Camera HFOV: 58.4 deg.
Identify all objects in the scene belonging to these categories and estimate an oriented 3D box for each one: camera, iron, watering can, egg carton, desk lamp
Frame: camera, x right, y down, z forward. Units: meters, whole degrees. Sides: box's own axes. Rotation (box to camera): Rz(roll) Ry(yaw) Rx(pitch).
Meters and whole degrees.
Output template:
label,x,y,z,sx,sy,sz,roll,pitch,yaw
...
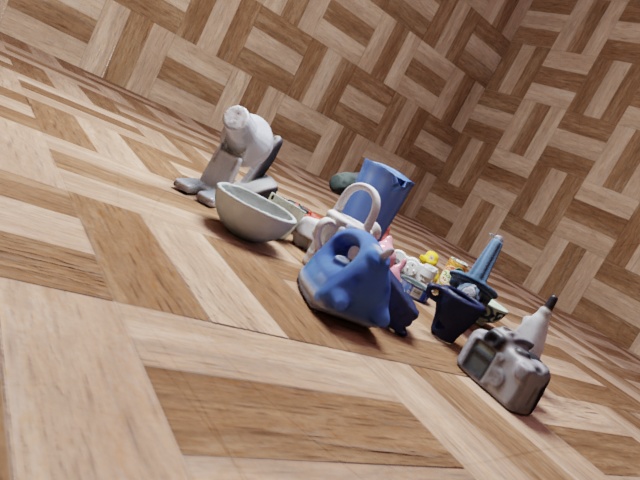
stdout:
label,x,y,z,sx,sy,sz,roll,pitch,yaw
camera,0.325,0.208,0.942,0.137,0.101,0.142,21,11,-33
iron,0.043,0.039,0.938,0.119,0.141,0.257,23,10,-24
watering can,0.055,-0.021,1.127,0.100,0.194,0.173,30,10,15
egg carton,0.011,0.004,1.250,0.150,0.069,0.108,33,11,31
desk lamp,-0.196,-0.187,1.255,0.118,0.213,0.203,28,10,5

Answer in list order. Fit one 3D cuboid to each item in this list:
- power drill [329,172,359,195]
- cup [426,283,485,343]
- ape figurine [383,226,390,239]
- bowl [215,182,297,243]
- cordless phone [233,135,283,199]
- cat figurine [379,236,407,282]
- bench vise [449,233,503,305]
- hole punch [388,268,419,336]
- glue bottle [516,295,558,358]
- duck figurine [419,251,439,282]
label,x,y,z,sx,sy,sz,roll,pitch,yaw
power drill,0.095,-0.089,1.557,0.231,0.208,0.075,17,14,-47
cup,0.240,0.140,1.086,0.118,0.095,0.091,26,10,-6
ape figurine,0.177,-0.010,1.710,0.076,0.092,0.078,26,10,-6
bowl,-0.132,-0.041,1.082,0.167,0.075,0.167,27,10,-5
cordless phone,-0.139,-0.167,1.395,0.094,0.185,0.147,22,11,-27
cat figurine,0.136,0.051,1.205,0.128,0.118,0.067,19,13,-42
bench vise,0.361,0.094,1.286,0.121,0.219,0.207,27,10,-3
hole punch,0.129,0.101,0.999,0.101,0.091,0.108,27,10,-3
glue bottle,0.398,0.179,1.079,0.037,0.173,0.078,23,11,-25
duck figurine,0.314,0.075,1.660,0.105,0.086,0.077,19,12,-40
